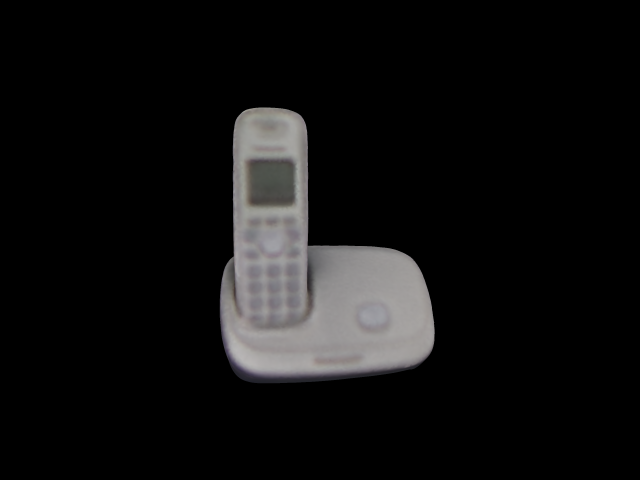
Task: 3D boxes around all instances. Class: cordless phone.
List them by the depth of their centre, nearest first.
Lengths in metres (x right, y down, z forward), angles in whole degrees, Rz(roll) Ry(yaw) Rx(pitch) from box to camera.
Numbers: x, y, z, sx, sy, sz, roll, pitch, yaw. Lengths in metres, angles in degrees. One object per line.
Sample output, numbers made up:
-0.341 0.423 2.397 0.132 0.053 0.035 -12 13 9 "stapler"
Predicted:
0.004 0.001 0.400 0.148 0.185 0.094 -1 7 -11 "cordless phone"
